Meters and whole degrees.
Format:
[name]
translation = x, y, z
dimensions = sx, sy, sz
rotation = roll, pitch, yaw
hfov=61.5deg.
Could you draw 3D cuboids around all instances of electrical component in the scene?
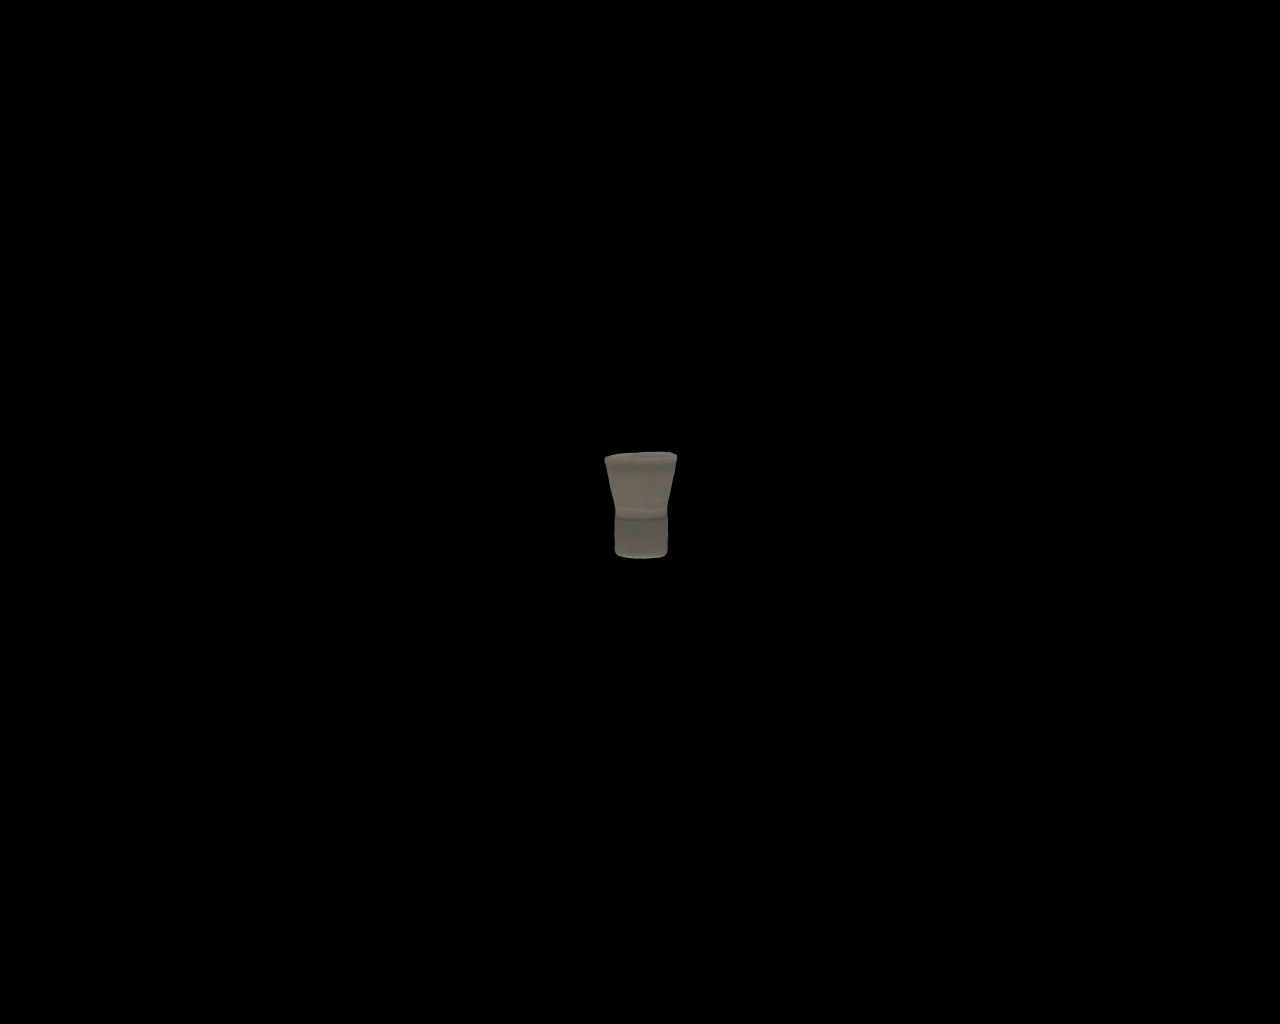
[electrical component]
translation = 0.001, -0.003, 0.650
dimensions = 0.044, 0.065, 0.044
rotation = 0, 7, 0
